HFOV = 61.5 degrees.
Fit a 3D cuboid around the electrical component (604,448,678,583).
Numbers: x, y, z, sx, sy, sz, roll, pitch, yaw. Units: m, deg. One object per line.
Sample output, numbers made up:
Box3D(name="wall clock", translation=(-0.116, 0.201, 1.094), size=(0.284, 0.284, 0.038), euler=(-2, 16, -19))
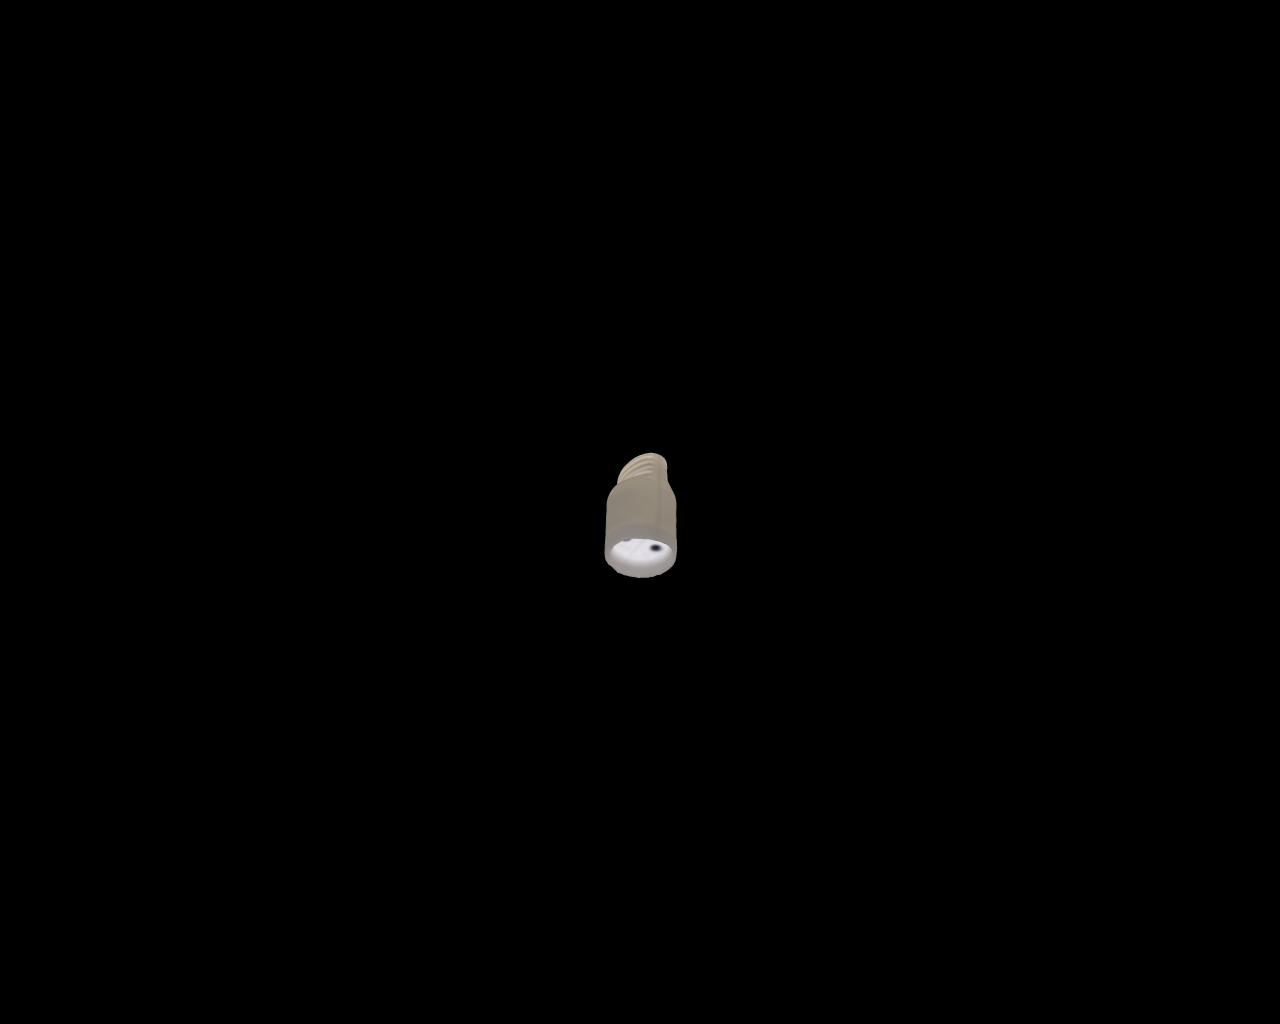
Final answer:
Box3D(name="electrical component", translation=(0.001, -0.003, 0.650), size=(0.043, 0.081, 0.043), euler=(0, -40, 0))
